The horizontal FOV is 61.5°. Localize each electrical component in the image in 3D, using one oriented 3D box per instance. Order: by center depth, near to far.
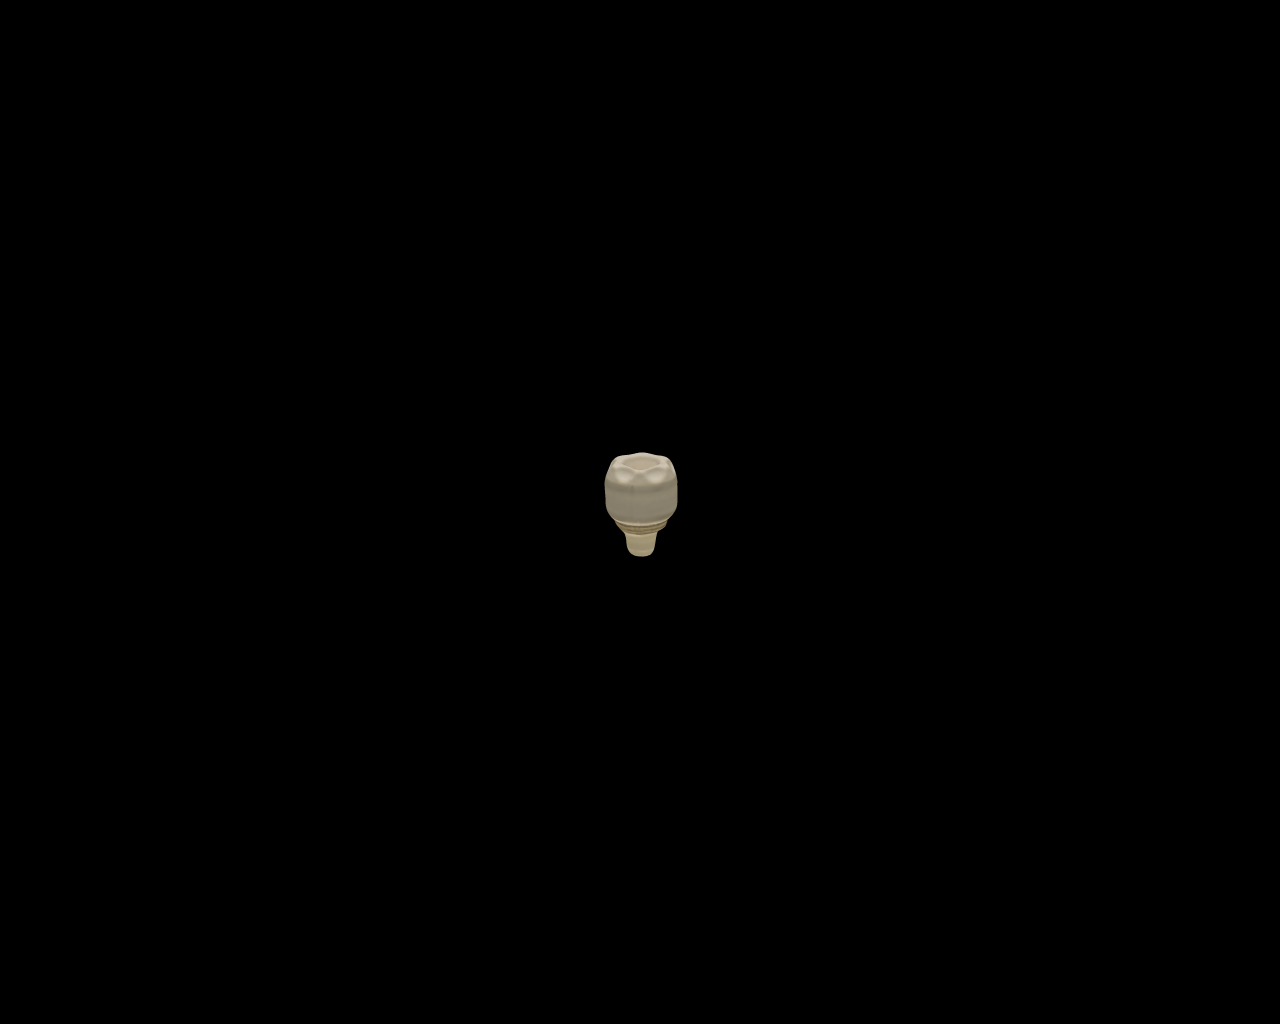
[{"bbox_3d":[0.001,-0.003,0.650,0.043,0.062,0.043,0,21,0],"label":"electrical component"}]
